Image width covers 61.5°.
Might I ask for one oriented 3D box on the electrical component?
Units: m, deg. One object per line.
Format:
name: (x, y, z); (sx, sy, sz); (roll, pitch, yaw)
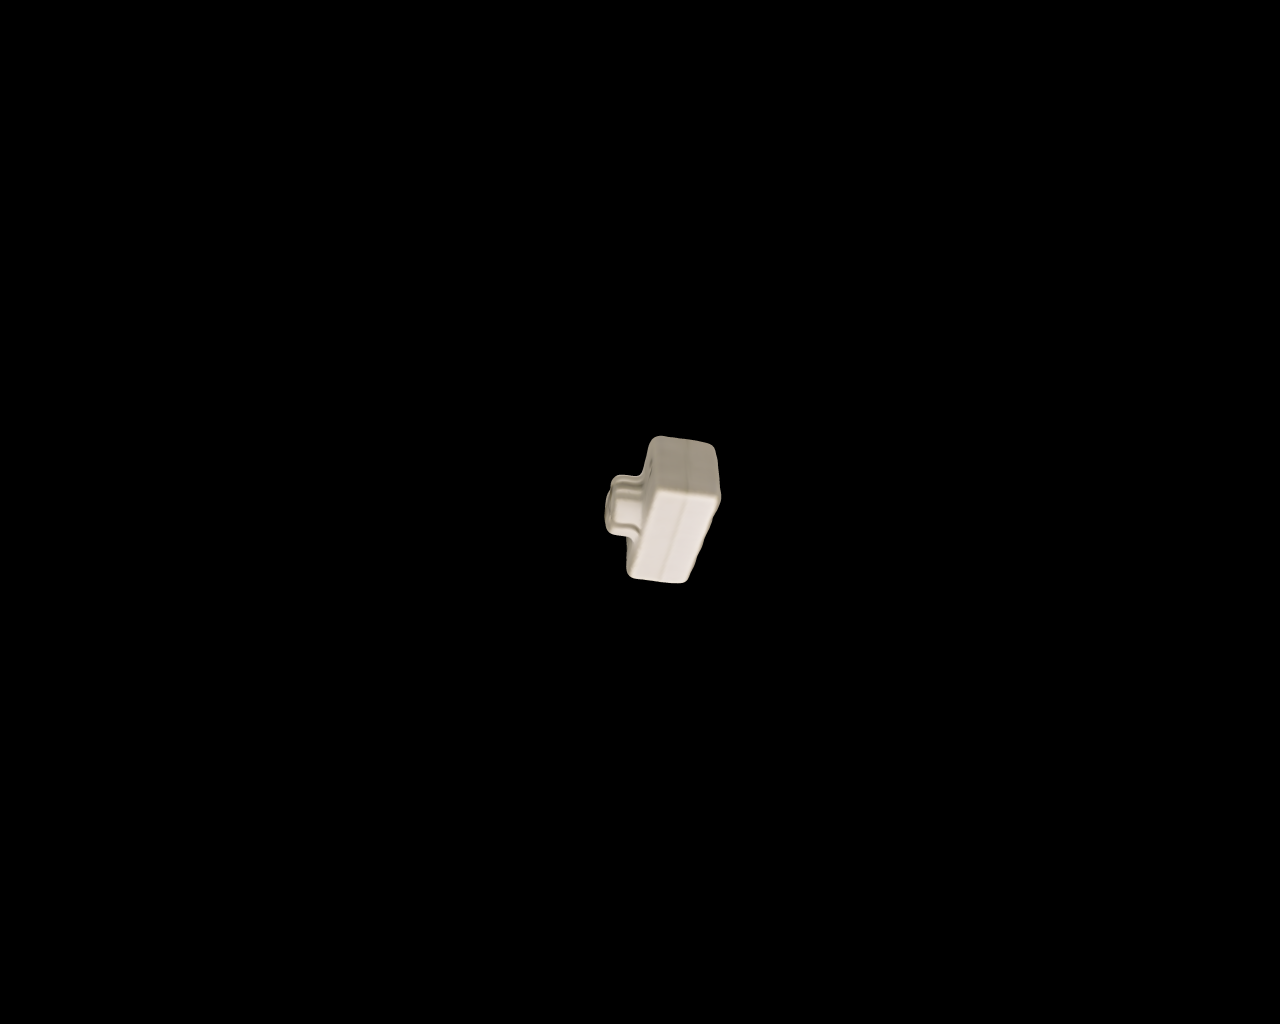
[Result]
electrical component: (0.001, -0.003, 0.650); (0.076, 0.047, 0.083); (8, -43, -8)
